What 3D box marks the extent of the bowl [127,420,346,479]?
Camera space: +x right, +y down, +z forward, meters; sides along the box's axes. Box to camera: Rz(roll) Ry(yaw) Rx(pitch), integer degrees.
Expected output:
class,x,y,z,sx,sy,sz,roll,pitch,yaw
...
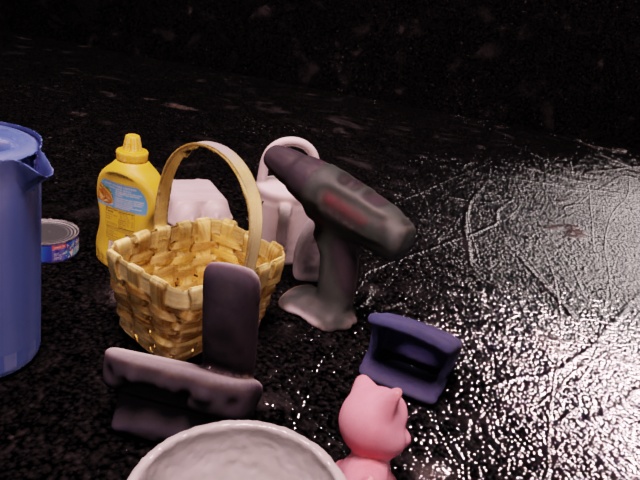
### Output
class,x,y,z,sx,sy,sz,roll,pitch,yaw
bowl,-0.060,0.215,0.416,0.167,0.075,0.167,8,24,-3

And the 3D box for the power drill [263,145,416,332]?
class,x,y,z,sx,sy,sz,roll,pitch,yaw
power drill,0.007,0.003,0.749,0.228,0.208,0.076,23,27,27

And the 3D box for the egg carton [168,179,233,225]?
class,x,y,z,sx,sy,sz,roll,pitch,yaw
egg carton,-0.215,-0.054,0.962,0.107,0.069,0.150,-5,28,-29

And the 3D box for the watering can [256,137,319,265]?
class,x,y,z,sx,sy,sz,roll,pitch,yaw
watering can,-0.057,-0.071,0.907,0.101,0.194,0.172,-3,27,-26

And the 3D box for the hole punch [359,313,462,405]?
class,x,y,z,sx,sy,sz,roll,pitch,yaw
hole punch,0.108,0.120,0.672,0.108,0.091,0.101,19,25,20

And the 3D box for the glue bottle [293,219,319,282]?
class,x,y,z,sx,sy,sz,roll,pitch,yaw
glue bottle,0.007,-0.020,0.843,0.078,0.173,0.037,4,24,-12

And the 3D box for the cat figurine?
class,x,y,z,sx,sy,sz,roll,pitch,yaw
cat figurine,0.042,0.178,0.483,0.067,0.118,0.128,13,24,7

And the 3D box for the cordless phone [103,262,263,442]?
class,x,y,z,sx,sy,sz,roll,pitch,yaw
cordless phone,-0.122,0.093,0.528,0.147,0.185,0.094,10,24,2
